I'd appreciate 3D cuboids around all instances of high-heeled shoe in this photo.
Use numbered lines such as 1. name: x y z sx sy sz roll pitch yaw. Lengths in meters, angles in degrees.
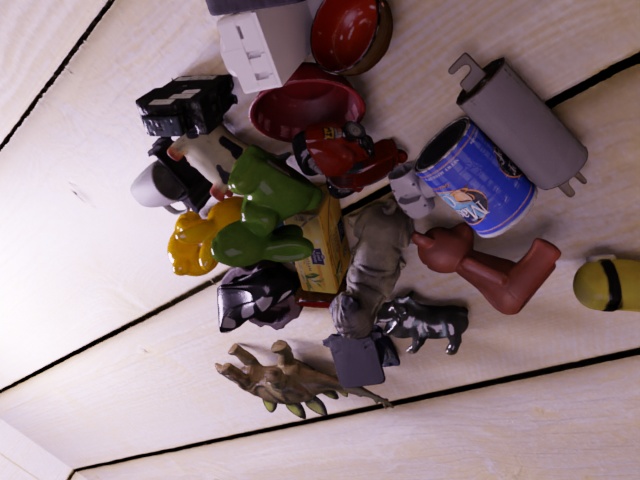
1. high-heeled shoe: -0.124 0.120 1.038 0.145 0.086 0.248 -2 155 -12

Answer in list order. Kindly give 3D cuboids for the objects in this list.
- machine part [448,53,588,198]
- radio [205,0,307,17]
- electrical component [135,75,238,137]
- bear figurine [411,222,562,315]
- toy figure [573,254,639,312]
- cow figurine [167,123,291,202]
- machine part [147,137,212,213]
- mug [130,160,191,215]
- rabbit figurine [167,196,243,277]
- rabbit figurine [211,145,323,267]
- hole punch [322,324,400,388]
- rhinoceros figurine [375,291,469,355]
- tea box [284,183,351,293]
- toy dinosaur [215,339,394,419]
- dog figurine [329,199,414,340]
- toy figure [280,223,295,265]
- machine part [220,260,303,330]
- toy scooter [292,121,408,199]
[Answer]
1. machine part: 0.260 -0.146 0.690 0.243 0.079 0.079 41 132 -13
2. radio: -0.029 -0.313 0.566 0.131 0.229 0.073 4 130 27
3. electrical component: -0.203 -0.198 0.804 0.115 0.134 0.058 4 127 23
4. bear figurine: 0.249 0.023 0.836 0.196 0.132 0.120 40 178 28
5. toy figure: 0.467 0.069 0.779 0.180 0.089 0.082 12 125 17
6. cow figurine: -0.134 -0.126 0.867 0.195 0.085 0.127 42 110 1
7. machine part: -0.236 -0.118 0.930 0.039 0.084 0.138 -5 128 52
8. mug: -0.288 -0.091 0.980 0.107 0.081 0.109 -10 130 41
9. rabbit figurine: -0.201 -0.016 0.971 0.173 0.162 0.122 -36 97 22
10. rabbit figurine: -0.086 -0.031 0.787 0.159 0.121 0.170 28 105 -24
11. hole punch: 0.091 0.229 1.097 0.142 0.092 0.115 -16 90 36
12. rhinoceros figurine: 0.175 0.148 0.986 0.191 0.073 0.111 4 132 19
13. tea box: -0.002 -0.003 0.914 0.068 0.098 0.169 3 131 22
14. toy dinosaur: -0.066 0.323 1.229 0.472 0.105 0.198 -2 136 37
15. dog figurine: 0.081 0.046 0.856 0.121 0.190 0.172 7 129 18
16. toy figure: -0.058 -0.020 0.951 0.058 0.064 0.154 -27 128 -4
17. machine part: -0.113 0.103 1.084 0.180 0.056 0.179 13 133 14
18. toy scooter: 0.051 -0.121 0.782 0.135 0.075 0.183 -15 156 20
